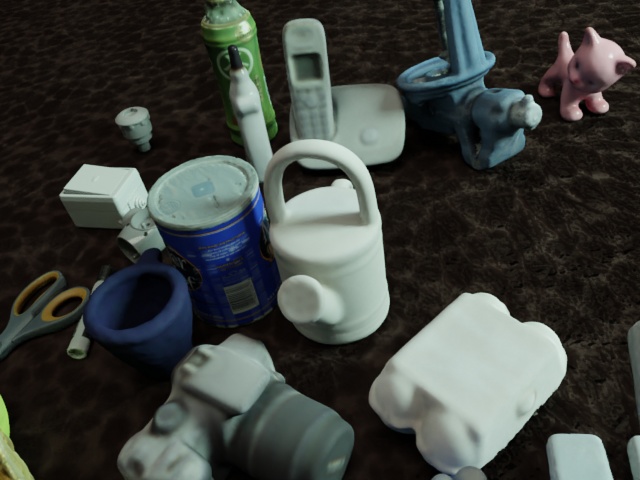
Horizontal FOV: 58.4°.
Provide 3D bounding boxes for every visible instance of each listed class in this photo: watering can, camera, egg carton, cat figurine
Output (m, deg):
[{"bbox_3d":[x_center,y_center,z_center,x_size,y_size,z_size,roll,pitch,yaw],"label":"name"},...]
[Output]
[{"bbox_3d":[0.007,0.002,0.504,0.101,0.194,0.172,-13,42,-2],"label":"watering can"},{"bbox_3d":[-0.055,0.148,0.428,0.136,0.101,0.143,18,50,28],"label":"camera"},{"bbox_3d":[0.119,0.111,0.456,0.150,0.069,0.107,-37,48,-26],"label":"egg carton"},{"bbox_3d":[0.339,-0.223,0.734,0.067,0.118,0.127,-14,42,-4],"label":"cat figurine"}]

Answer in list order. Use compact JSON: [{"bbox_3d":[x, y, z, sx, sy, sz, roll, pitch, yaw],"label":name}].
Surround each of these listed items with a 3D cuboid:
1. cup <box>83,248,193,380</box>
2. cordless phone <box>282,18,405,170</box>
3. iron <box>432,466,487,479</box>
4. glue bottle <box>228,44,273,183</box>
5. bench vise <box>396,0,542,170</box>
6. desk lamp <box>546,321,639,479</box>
[{"bbox_3d":[-0.155,0.074,0.533,0.091,0.095,0.117,-7,42,4],"label":"cup"},{"bbox_3d":[0.028,-0.180,0.702,0.147,0.185,0.094,-5,43,6],"label":"cordless phone"},{"bbox_3d":[0.026,0.191,0.334,0.258,0.142,0.118,-24,44,-14],"label":"iron"},{"bbox_3d":[-0.089,-0.159,0.713,0.037,0.173,0.078,-16,42,-5],"label":"glue bottle"},{"bbox_3d":[0.180,-0.210,0.677,0.206,0.220,0.122,24,53,32],"label":"bench vise"},{"bbox_3d":[0.188,0.149,0.293,0.117,0.214,0.203,-2,43,10],"label":"desk lamp"}]
